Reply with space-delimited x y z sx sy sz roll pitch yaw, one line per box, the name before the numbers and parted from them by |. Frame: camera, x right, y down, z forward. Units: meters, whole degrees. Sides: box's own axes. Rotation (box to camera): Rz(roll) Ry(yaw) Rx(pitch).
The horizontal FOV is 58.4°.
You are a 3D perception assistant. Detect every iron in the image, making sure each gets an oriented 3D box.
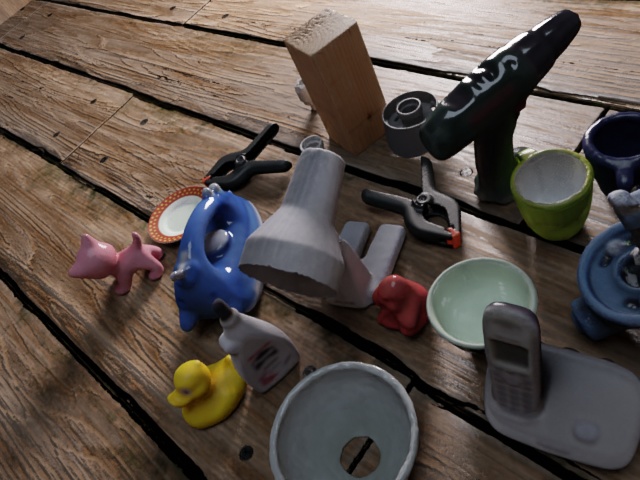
iron | -0.157 0.001 0.856 0.118 0.142 0.258 -10 50 19

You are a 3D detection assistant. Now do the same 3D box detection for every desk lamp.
desk lamp | 0.007 0.003 0.724 0.117 0.214 0.203 6 56 30

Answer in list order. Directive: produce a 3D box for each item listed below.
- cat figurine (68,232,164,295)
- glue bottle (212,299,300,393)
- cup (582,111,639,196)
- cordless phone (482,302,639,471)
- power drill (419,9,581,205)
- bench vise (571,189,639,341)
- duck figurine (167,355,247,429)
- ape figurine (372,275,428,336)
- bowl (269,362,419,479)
cat figurine | -0.338 0.029 0.937 0.127 0.118 0.067 -26 46 4
glue bottle | -0.087 0.122 0.699 0.078 0.174 0.037 -44 48 -13
cup | 0.371 -0.084 0.700 0.091 0.095 0.118 -1 53 26
cordless phone | 0.221 0.130 0.534 0.147 0.186 0.094 8 58 31
power drill | 0.242 -0.154 0.742 0.229 0.209 0.075 -34 46 -3
bench vise | 0.343 0.000 0.557 0.207 0.220 0.121 -33 46 -2
duck figurine | -0.149 0.184 0.739 0.105 0.086 0.077 -44 48 -13
ape figurine | 0.097 0.074 0.705 0.076 0.092 0.077 -24 46 6
bowl | 0.033 0.223 0.625 0.167 0.075 0.167 -13 49 16
